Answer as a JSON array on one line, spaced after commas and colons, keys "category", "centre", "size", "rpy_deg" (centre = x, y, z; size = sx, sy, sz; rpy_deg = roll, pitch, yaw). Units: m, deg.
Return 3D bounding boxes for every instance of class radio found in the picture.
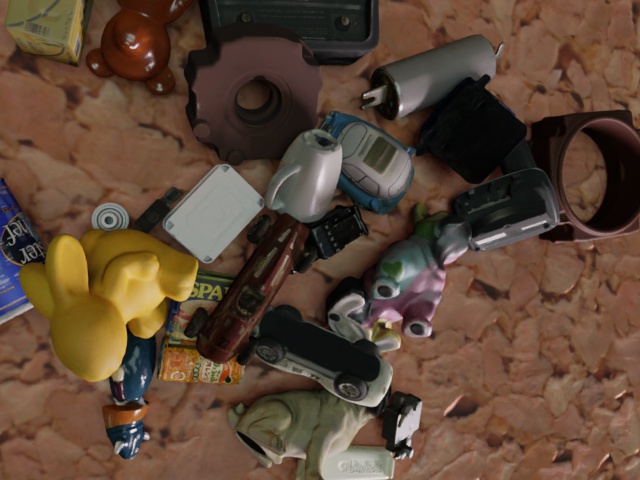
[{"category": "radio", "centre": [-0.039, -0.300, 0.700], "size": [0.230, 0.073, 0.131], "rpy_deg": [-6, 94, -17]}]

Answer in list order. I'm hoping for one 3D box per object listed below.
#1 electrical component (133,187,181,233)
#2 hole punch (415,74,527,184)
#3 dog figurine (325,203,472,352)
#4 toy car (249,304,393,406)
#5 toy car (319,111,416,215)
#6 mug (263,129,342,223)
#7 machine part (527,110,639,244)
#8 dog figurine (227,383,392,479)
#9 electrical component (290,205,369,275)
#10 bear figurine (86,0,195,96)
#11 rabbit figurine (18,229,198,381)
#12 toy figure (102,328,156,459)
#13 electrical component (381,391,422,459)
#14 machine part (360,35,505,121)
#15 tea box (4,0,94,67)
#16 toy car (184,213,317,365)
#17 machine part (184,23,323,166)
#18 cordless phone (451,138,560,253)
[{"category": "electrical component", "centre": [-0.207, -0.029, 0.663], "size": [0.021, 0.063, 0.094], "rpy_deg": [45, 78, -15]}, {"category": "hole punch", "centre": [0.214, -0.160, 0.767], "size": [0.116, 0.092, 0.142], "rpy_deg": [37, 119, -9]}, {"category": "dog figurine", "centre": [0.118, 0.043, 0.759], "size": [0.108, 0.191, 0.219], "rpy_deg": [48, 44, -11]}, {"category": "toy car", "centre": [-0.003, 0.150, 0.708], "size": [0.202, 0.056, 0.073], "rpy_deg": [23, 47, 8]}, {"category": "toy car", "centre": [0.069, -0.109, 0.731], "size": [0.161, 0.103, 0.109], "rpy_deg": [37, 80, -18]}, {"category": "mug", "centre": [-0.023, -0.084, 0.680], "size": [0.109, 0.107, 0.081], "rpy_deg": [-19, 56, -40]}, {"category": "machine part", "centre": [0.425, -0.100, 0.856], "size": [0.201, 0.087, 0.201], "rpy_deg": [-8, 93, -17]}, {"category": "dog figurine", "centre": [-0.009, 0.223, 0.736], "size": [0.172, 0.121, 0.190], "rpy_deg": [41, 58, -5]}, {"category": "electrical component", "centre": [-0.001, -0.002, 0.728], "size": [0.119, 0.075, 0.047], "rpy_deg": [-27, 102, -12]}, {"category": "bear figurine", "centre": [-0.203, -0.267, 0.604], "size": [0.120, 0.132, 0.195], "rpy_deg": [20, 103, -11]}, {"category": "rabbit figurine", "centre": [-0.224, 0.061, 0.564], "size": [0.122, 0.173, 0.162], "rpy_deg": [-31, 119, 26]}, {"category": "toy figure", "centre": [-0.236, 0.189, 0.666], "size": [0.064, 0.058, 0.154], "rpy_deg": [10, 86, -41]}, {"category": "electrical component", "centre": [0.122, 0.267, 0.777], "size": [0.078, 0.045, 0.102], "rpy_deg": [-3, 107, -44]}, {"category": "machine part", "centre": [0.162, -0.232, 0.769], "size": [0.243, 0.079, 0.079], "rpy_deg": [-24, 100, -17]}, {"category": "tea box", "centre": [-0.293, -0.296, 0.605], "size": [0.068, 0.098, 0.169], "rpy_deg": [11, 88, -19]}, {"category": "toy car", "centre": [-0.080, 0.061, 0.654], "size": [0.089, 0.053, 0.202], "rpy_deg": [35, 87, -15]}, {"category": "machine part", "centre": [-0.080, -0.176, 0.662], "size": [0.179, 0.056, 0.179], "rpy_deg": [-12, 130, -15]}, {"category": "cordless phone", "centre": [0.264, -0.086, 0.811], "size": [0.147, 0.088, 0.184], "rpy_deg": [-21, 66, 22]}]
